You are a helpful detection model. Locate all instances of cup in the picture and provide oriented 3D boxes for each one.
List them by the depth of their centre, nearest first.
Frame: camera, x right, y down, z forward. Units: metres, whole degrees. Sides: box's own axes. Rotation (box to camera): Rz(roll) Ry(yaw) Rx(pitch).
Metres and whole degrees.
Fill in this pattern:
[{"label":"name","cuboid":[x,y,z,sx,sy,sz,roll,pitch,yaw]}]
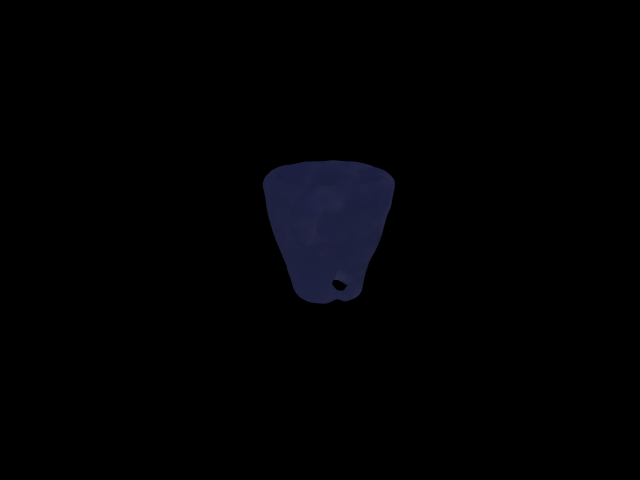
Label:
[{"label":"cup","cuboid":[0.004,0.001,0.400,0.091,0.095,0.118,4,20,11]}]
